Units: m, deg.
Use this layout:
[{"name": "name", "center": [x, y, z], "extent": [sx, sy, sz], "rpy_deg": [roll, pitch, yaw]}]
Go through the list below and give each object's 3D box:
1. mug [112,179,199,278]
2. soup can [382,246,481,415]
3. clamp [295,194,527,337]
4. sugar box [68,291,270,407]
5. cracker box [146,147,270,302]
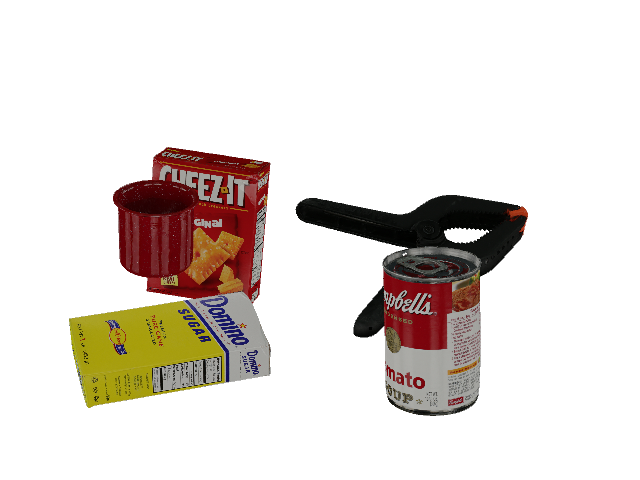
[{"name": "mug", "center": [-0.188, -0.016, 1.182], "extent": [0.093, 0.081, 0.117], "rpy_deg": [-15, 33, -33]}, {"name": "soup can", "center": [0.078, 0.062, 0.748], "extent": [0.068, 0.102, 0.068], "rpy_deg": [-2, 18, 0]}, {"name": "clamp", "center": [0.095, 0.011, 0.971], "extent": [0.209, 0.164, 0.036], "rpy_deg": [-8, -42, -10]}, {"name": "sugar box", "center": [-0.143, 0.100, 1.014], "extent": [0.176, 0.048, 0.093], "rpy_deg": [-11, 36, -15]}, {"name": "cracker box", "center": [-0.168, -0.018, 1.586], "extent": [0.164, 0.214, 0.072], "rpy_deg": [9, 20, 9]}]
